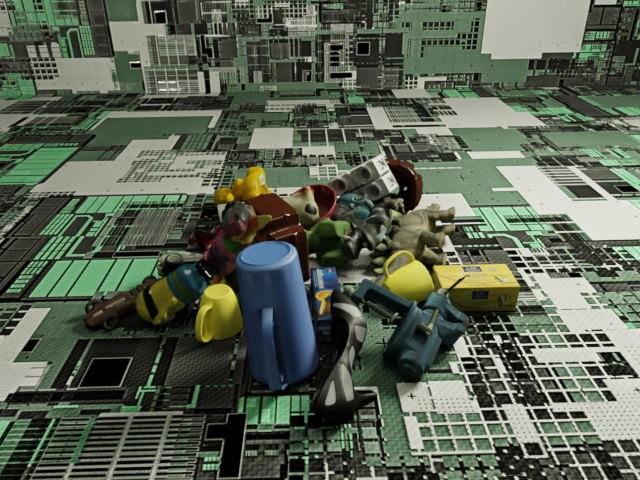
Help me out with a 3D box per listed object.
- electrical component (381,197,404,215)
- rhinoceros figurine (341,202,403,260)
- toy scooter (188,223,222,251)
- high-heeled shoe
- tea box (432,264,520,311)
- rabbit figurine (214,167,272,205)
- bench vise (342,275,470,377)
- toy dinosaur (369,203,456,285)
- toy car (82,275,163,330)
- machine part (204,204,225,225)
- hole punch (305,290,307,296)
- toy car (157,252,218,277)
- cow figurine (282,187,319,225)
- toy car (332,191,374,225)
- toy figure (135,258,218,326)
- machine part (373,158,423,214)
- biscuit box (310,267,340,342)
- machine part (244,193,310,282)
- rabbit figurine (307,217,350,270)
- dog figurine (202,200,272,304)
[{"bbox_3d":[0.201,-0.077,1.508,0.045,0.102,0.078,-5,38,-16],"label":"electrical component"},{"bbox_3d":[0.122,-0.026,1.290,0.112,0.073,0.190,11,44,35],"label":"rhinoceros figurine"},{"bbox_3d":[-0.266,-0.010,1.416,0.135,0.075,0.184,5,29,27],"label":"toy scooter"},{"bbox_3d":[0.017,0.197,0.952,0.145,0.086,0.249,4,50,-34],"label":"high-heeled shoe"},{"bbox_3d":[0.340,0.105,1.189,0.170,0.068,0.098,-3,29,-2],"label":"tea box"},{"bbox_3d":[-0.245,-0.125,1.619,0.173,0.121,0.162,-7,35,18],"label":"rabbit figurine"},{"bbox_3d":[0.161,0.140,1.041,0.241,0.128,0.223,30,58,8],"label":"bench vise"},{"bbox_3d":[0.220,0.011,1.344,0.199,0.104,0.471,5,30,25],"label":"toy dinosaur"},{"bbox_3d":[-0.417,0.131,1.178,0.202,0.053,0.089,-24,39,-39],"label":"toy car"},{"bbox_3d":[-0.205,-0.071,1.523,0.243,0.079,0.079,-8,29,-11],"label":"machine part"},{"bbox_3d":[-0.096,0.120,1.114,0.092,0.142,0.116,-20,45,-25],"label":"hole punch"},{"bbox_3d":[-0.284,0.063,1.276,0.202,0.073,0.056,-4,32,-6],"label":"toy car"},{"bbox_3d":[-0.098,-0.053,1.400,0.195,0.127,0.085,-17,-10,1],"label":"cow figurine"},{"bbox_3d":[0.085,-0.071,1.495,0.103,0.109,0.162,-34,30,-19],"label":"toy car"},{"bbox_3d":[-0.302,0.105,1.123,0.089,0.180,0.082,52,10,15],"label":"toy figure"},{"bbox_3d":[0.218,-0.154,1.575,0.180,0.179,0.056,17,30,30],"label":"machine part"},{"bbox_3d":[0.014,0.133,1.153,0.063,0.059,0.203,-3,28,-4],"label":"biscuit box"},{"bbox_3d":[-0.108,0.008,1.241,0.087,0.200,0.202,-18,33,-26],"label":"machine part"},{"bbox_3d":[-0.003,-0.004,1.359,0.170,0.121,0.159,-5,20,26],"label":"rabbit figurine"},{"bbox_3d":[-0.168,0.025,1.141,0.108,0.219,0.191,-10,68,-31],"label":"dog figurine"}]
